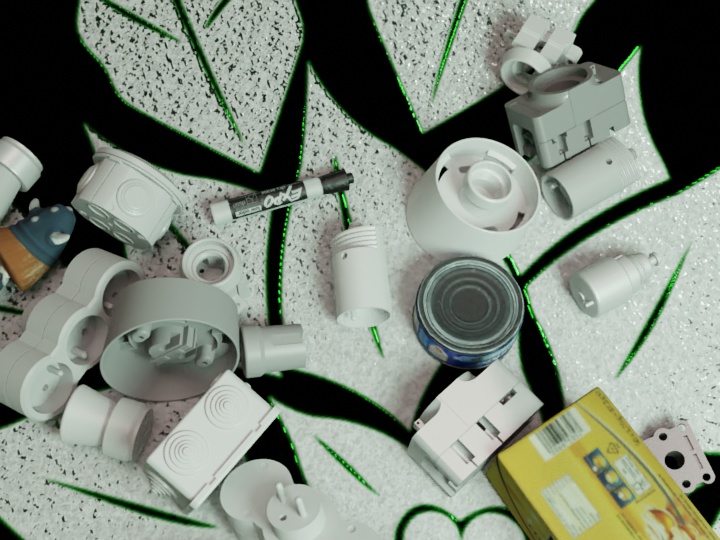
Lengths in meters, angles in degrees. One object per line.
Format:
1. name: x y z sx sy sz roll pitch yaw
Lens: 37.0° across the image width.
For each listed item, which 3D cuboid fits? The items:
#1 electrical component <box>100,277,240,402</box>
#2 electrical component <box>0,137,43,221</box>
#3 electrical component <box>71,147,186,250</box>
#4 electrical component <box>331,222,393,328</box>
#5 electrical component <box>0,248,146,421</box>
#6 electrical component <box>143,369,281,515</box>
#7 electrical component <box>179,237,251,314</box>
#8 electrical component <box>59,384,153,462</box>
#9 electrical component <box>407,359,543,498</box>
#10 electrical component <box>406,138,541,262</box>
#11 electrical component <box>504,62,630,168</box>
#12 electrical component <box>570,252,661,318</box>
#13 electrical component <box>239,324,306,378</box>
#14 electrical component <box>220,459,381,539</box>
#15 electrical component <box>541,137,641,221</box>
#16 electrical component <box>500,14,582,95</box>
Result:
1. electrical component: -0.137 0.050 0.789 0.099 0.099 0.064 2 60 -2
2. electrical component: -0.289 -0.073 0.864 0.045 0.045 0.055 31 68 11
3. electrical component: -0.182 -0.056 0.843 0.080 0.080 0.051 27 73 9
4. electrical component: 0.000 0.000 0.845 0.043 0.043 0.081 -4 66 -4
5. electrical component: -0.230 0.042 0.813 0.074 0.052 0.138 19 64 32
6. electrical component: -0.107 0.121 0.757 0.048 0.099 0.099 41 70 1
7. electrical component: -0.114 0.005 0.831 0.048 0.055 0.066 -42 74 -18
8. electrical component: -0.185 0.112 0.786 0.055 0.045 0.045 16 66 4
9. electrical component: 0.081 0.114 0.794 0.089 0.050 0.055 -40 74 -18
10. electrical component: 0.094 -0.056 0.877 0.099 0.064 0.099 8 61 -14
11. electrical component: 0.172 -0.134 0.896 0.089 0.055 0.050 -29 31 -15
12. electrical component: 0.204 0.007 0.853 0.078 0.040 0.040 -26 70 -14
13. electrical component: -0.067 0.060 0.818 0.046 0.040 0.040 -5 66 -12
14. electrical component: -0.041 0.170 0.724 0.138 0.073 0.052 28 56 36
15. electrical component: 0.195 -0.078 0.889 0.081 0.043 0.043 -29 70 -15
16. electrical component: 0.152 -0.184 0.934 0.066 0.048 0.055 28 61 10
